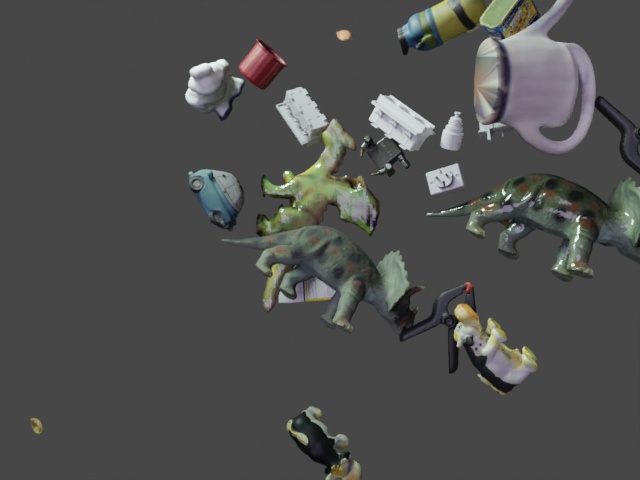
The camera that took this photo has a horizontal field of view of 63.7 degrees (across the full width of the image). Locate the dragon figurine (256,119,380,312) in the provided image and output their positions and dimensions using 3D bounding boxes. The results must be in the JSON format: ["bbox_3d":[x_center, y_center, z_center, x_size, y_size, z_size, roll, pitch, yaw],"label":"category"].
[{"bbox_3d":[0.003,-0.054,1.078,0.242,0.121,0.415,-2,77,18],"label":"dragon figurine"}]

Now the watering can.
[{"bbox_3d":[0.387,-0.324,0.930,0.224,0.103,0.349,1,84,-8],"label":"watering can"}]

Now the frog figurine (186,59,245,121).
[{"bbox_3d":[-0.271,-0.375,1.233,0.136,0.158,0.124,-40,67,15],"label":"frog figurine"}]
